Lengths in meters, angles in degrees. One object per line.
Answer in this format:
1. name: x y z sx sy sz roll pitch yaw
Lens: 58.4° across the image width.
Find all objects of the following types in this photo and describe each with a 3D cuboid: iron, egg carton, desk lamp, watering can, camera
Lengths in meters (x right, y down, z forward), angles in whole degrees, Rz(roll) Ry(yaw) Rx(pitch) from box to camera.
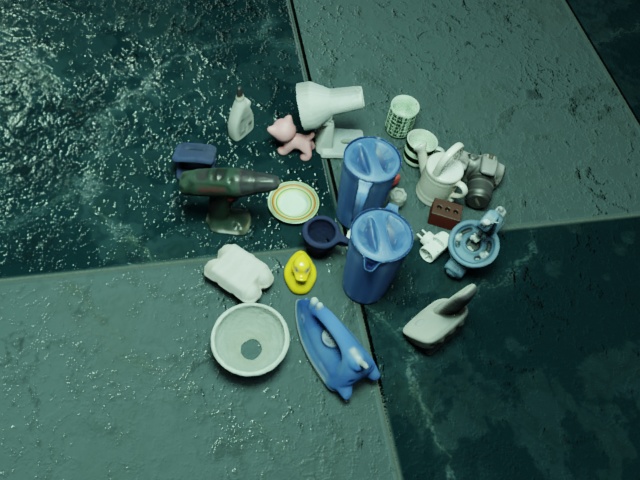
1. iron: 0.024 0.204 1.234 0.119 0.141 0.258 -29 67 -22
2. egg carton: -0.186 0.079 1.326 0.150 0.069 0.107 32 61 12
3. desk lamp: 0.031 -0.322 1.509 0.203 0.213 0.118 0 59 -7
4. watering can: 0.310 -0.181 1.471 0.172 0.194 0.101 25 59 9
5. camera: 0.416 -0.163 1.528 0.143 0.101 0.137 17 59 3

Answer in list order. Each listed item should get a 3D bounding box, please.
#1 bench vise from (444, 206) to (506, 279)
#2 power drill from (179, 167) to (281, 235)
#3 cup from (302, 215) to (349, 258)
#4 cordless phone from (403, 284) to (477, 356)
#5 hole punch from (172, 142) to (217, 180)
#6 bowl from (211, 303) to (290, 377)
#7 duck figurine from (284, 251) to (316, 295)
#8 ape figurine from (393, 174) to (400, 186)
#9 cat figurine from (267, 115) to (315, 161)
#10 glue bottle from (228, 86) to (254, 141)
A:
1. bench vise: 0.382 -0.029 1.373 0.121 0.220 0.207 22 59 7
2. power drill: -0.210 -0.097 1.347 0.229 0.208 0.075 6 58 -3
3. cup: 0.013 0.005 1.380 0.117 0.095 0.092 17 59 3
4. cordless phone: 0.270 0.164 1.263 0.148 0.185 0.094 -37 70 -25
5. hole punch: -0.322 -0.213 1.471 0.108 0.091 0.101 3 59 -5
6. bowl: -0.150 0.225 1.239 0.167 0.075 0.167 3 59 -5
7. duck figurine: -0.044 0.065 1.342 0.077 0.086 0.104 3 59 -5
8. ape figurine: 0.175 -0.185 1.516 0.076 0.092 0.077 -22 64 -19
9. cat figurine: -0.074 -0.281 1.527 0.128 0.118 0.067 12 58 0
10. glue bottle: -0.210 -0.342 1.515 0.037 0.173 0.078 37 62 15
